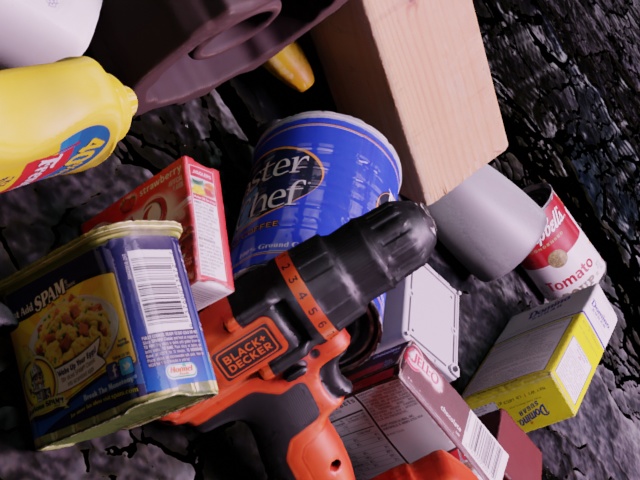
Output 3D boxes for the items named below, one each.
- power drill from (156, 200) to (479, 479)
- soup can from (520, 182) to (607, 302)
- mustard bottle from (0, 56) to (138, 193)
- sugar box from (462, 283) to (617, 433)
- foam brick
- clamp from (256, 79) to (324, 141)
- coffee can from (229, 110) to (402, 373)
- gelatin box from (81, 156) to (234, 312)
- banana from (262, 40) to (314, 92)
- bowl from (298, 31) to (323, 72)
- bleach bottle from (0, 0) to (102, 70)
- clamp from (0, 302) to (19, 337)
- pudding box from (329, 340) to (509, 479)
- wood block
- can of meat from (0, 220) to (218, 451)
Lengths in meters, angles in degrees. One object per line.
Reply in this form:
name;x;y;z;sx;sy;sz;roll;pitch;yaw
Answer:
power drill;0.016;0.089;0.592;0.187;0.184;0.057;57;5;-18
soup can;0.219;0.005;1.020;0.102;0.069;0.068;50;34;-19
mustard bottle;-0.152;-0.052;0.517;0.058;0.096;0.191;62;32;-2
sugar box;0.180;0.100;0.873;0.048;0.093;0.176;61;33;-4
foam brick;0.107;0.161;0.741;0.053;0.078;0.051;49;36;-20
clamp;0.012;-0.052;0.804;0.171;0.039;0.120;51;28;-29
coffee can;-0.004;0.001;0.678;0.102;0.103;0.140;42;38;-28
gelatin box;-0.089;0.008;0.567;0.030;0.089;0.073;22;49;-46
banana;-0.057;-0.195;0.790;0.069;0.037;0.198;4;54;-38
bowl;0.012;-0.191;0.885;0.162;0.055;0.162;33;42;-38
bleach bottle;-0.228;-0.179;0.538;0.250;0.068;0.102;32;42;-35
clamp;-0.217;0.057;0.400;0.209;0.036;0.164;32;43;-36
pudding box;0.051;0.125;0.677;0.113;0.090;0.039;51;36;-18
wood block;0.058;-0.141;0.781;0.090;0.090;0.206;-36;127;-20
can of meat;-0.102;0.047;0.510;0.057;0.102;0.084;1;68;-53
